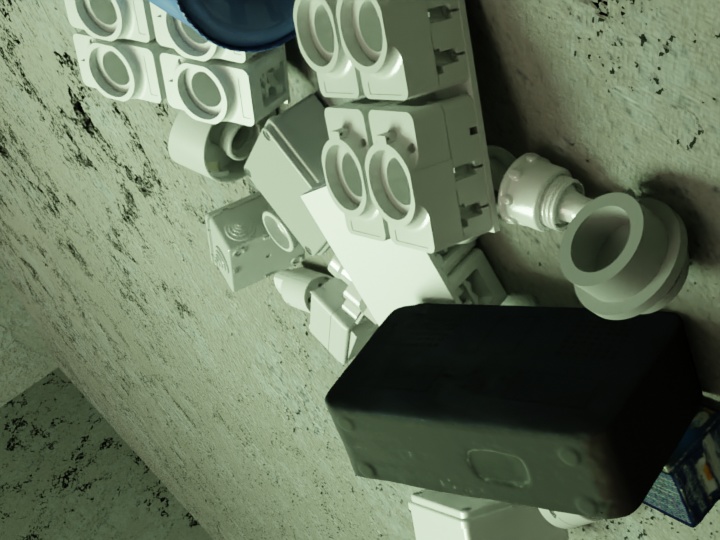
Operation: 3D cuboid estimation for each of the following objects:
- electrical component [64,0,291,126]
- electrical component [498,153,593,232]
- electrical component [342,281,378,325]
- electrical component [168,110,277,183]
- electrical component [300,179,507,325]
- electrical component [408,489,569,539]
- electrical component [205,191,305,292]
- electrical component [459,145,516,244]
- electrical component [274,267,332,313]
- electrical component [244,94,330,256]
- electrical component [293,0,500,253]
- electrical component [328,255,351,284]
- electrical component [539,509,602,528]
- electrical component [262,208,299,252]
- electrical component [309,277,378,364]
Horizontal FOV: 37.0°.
[{"bbox_3d":[-0.155,-0.191,0.885,0.186,0.060,0.105,17,130,27],"label":"electrical component"},{"bbox_3d":[0.122,-0.044,0.676,0.062,0.048,0.048,26,146,37],"label":"electrical component"},{"bbox_3d":[0.028,0.020,0.930,0.057,0.058,0.078,40,114,19],"label":"electrical component"},{"bbox_3d":[-0.125,-0.129,0.973,0.064,0.099,0.099,32,151,29],"label":"electrical component"},{"bbox_3d":[0.037,-0.020,0.837,0.089,0.062,0.150,-16,111,46],"label":"electrical component"},{"bbox_3d":[0.118,0.229,0.996,0.109,0.109,0.056,-4,96,65],"label":"electrical component"},{"bbox_3d":[-0.101,-0.031,1.071,0.048,0.100,0.099,57,162,25],"label":"electrical component"},{"bbox_3d":[0.069,-0.065,0.749,0.079,0.043,0.077,51,158,6],"label":"electrical component"},{"bbox_3d":[-0.060,0.020,1.136,0.081,0.043,0.043,16,138,56],"label":"electrical component"},{"bbox_3d":[-0.040,-0.079,0.930,0.108,0.056,0.109,52,158,2],"label":"electrical component"},{"bbox_3d":[0.020,-0.111,0.690,0.105,0.060,0.186,16,122,56],"label":"electrical component"},{"bbox_3d":[0.000,0.000,0.992,0.046,0.040,0.040,42,156,14],"label":"electrical component"},{"bbox_3d":[0.180,0.183,0.887,0.055,0.055,0.047,52,155,2],"label":"electrical component"},{"bbox_3d":[-0.057,-0.050,1.008,0.045,0.055,0.045,43,156,24],"label":"electrical component"},{"bbox_3d":[-0.007,0.047,1.045,0.061,0.062,0.096,45,157,20],"label":"electrical component"}]
